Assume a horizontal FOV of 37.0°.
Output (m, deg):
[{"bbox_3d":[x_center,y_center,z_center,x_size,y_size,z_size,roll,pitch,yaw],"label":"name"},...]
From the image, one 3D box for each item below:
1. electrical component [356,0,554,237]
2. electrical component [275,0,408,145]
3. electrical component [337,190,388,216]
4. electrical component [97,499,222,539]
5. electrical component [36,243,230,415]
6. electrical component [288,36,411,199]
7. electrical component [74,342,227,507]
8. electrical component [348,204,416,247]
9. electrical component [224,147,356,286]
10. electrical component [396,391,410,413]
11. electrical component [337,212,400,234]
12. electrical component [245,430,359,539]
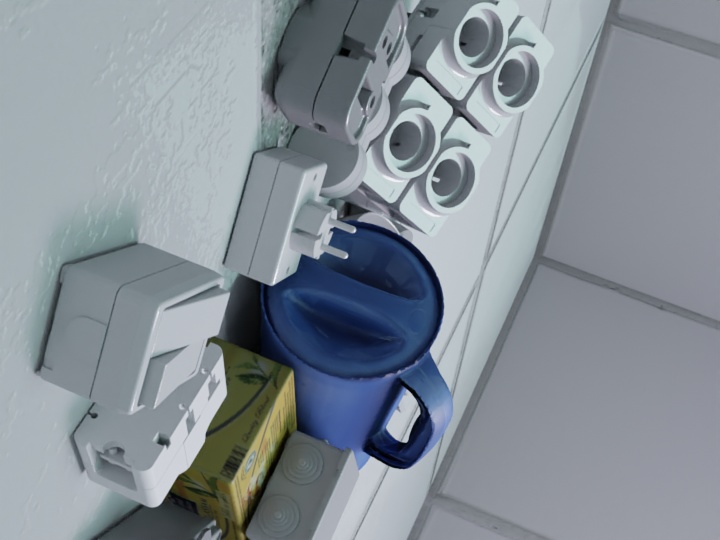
[{"bbox_3d":[0.066,-0.132,0.856,0.105,0.060,0.186,37,85,-40],"label":"electrical component"},{"bbox_3d":[-0.015,-0.137,0.698,0.053,0.059,0.095,56,56,-75],"label":"electrical component"},{"bbox_3d":[0.026,-0.094,0.948,0.096,0.061,0.061,-46,155,-61],"label":"electrical component"},{"bbox_3d":[-0.150,0.224,0.721,0.109,0.056,0.108,-24,134,-73],"label":"electrical component"},{"bbox_3d":[-0.110,0.028,0.556,0.096,0.061,0.061,-31,140,-71],"label":"electrical component"},{"bbox_3d":[-0.010,-0.123,0.763,0.074,0.052,0.138,39,73,-77],"label":"electrical component"},{"bbox_3d":[-0.121,0.086,0.634,0.055,0.050,0.089,94,21,-53],"label":"electrical component"},{"bbox_3d":[0.022,-0.031,0.997,0.043,0.079,0.077,-28,142,-39],"label":"electrical component"},{"bbox_3d":[-0.040,-0.031,0.728,0.047,0.076,0.083,-35,144,-69],"label":"electrical component"},{"bbox_3d":[0.022,0.085,1.065,0.121,0.063,0.078,23,-47,69],"label":"electrical component"},{"bbox_3d":[0.000,0.000,0.933,0.099,0.064,0.099,-3,90,-69],"label":"electrical component"},{"bbox_3d":[-0.042,0.173,0.801,0.099,0.048,0.099,81,32,-68],"label":"electrical component"}]
